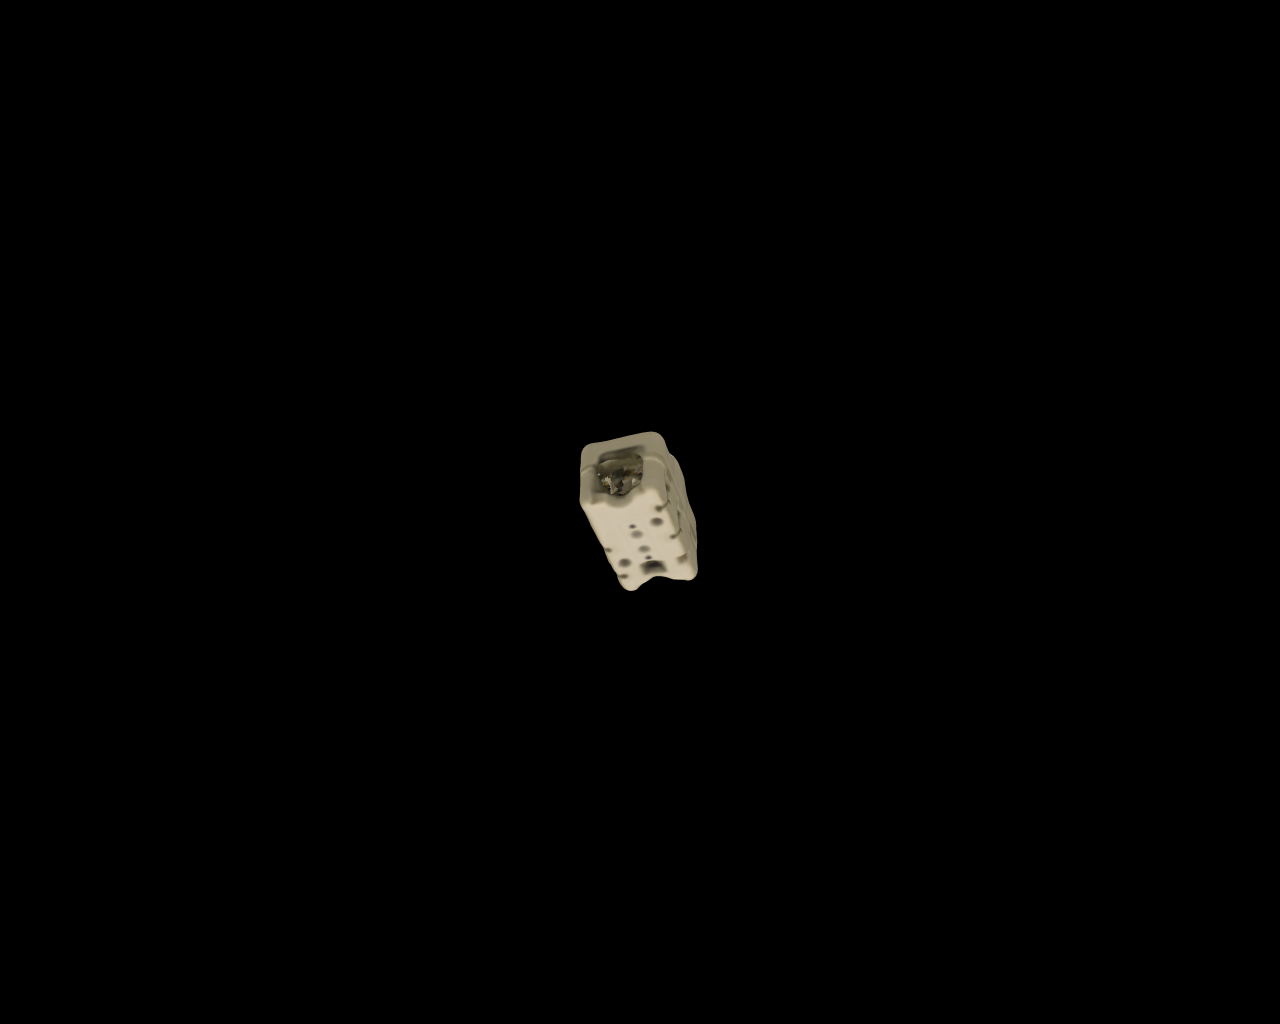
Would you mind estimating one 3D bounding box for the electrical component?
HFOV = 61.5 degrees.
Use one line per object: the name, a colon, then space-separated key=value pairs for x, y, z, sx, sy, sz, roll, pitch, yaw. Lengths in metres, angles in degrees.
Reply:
electrical component: x=0.001 y=-0.003 z=0.650 sx=0.050 sy=0.056 sz=0.089 roll=-11 pitch=-43 yaw=12
